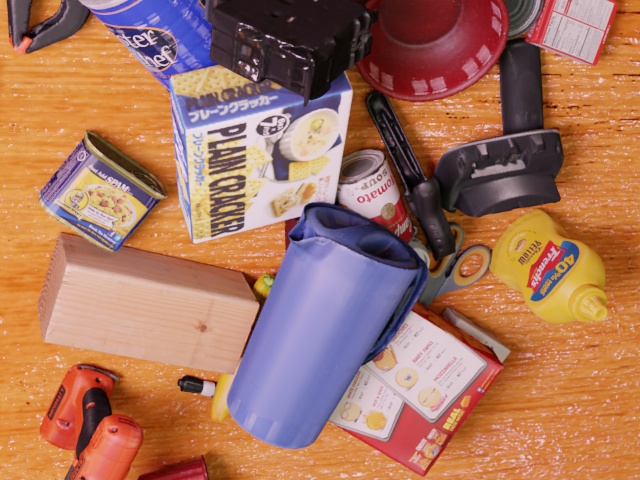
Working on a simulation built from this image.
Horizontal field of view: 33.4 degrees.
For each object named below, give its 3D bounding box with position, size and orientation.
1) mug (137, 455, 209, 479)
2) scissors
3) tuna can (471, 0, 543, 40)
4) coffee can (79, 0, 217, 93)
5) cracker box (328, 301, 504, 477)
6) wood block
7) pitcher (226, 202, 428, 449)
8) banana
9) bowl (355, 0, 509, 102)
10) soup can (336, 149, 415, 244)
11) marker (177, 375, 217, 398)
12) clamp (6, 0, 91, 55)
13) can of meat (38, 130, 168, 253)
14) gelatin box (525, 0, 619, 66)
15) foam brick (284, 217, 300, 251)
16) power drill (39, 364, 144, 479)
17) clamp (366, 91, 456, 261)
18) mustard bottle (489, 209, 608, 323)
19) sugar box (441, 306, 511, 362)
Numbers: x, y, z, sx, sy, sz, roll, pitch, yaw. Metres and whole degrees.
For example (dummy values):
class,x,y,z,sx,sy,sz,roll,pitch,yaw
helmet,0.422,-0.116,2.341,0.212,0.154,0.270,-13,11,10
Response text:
class,x,y,z,sx,sy,sz,roll,pitch,yaw
mug,-0.166,0.311,1.251,0.081,0.093,0.117,-12,154,-8
scissors,0.139,0.074,1.278,0.096,0.016,0.202,11,110,-23
tuna can,0.193,-0.257,1.132,0.086,0.034,0.086,-7,116,-16
coffee can,-0.141,-0.211,0.979,0.103,0.103,0.140,-41,137,3
cracker box,0.075,0.147,1.230,0.213,0.072,0.164,32,100,-10
wood block,-0.182,0.069,1.124,0.205,0.090,0.091,14,108,-24
pitcher,0.005,0.094,1.114,0.149,0.145,0.243,27,108,3
banana,-0.081,0.111,1.195,0.037,0.069,0.198,26,114,16
bowl,0.108,-0.221,1.091,0.162,0.055,0.162,-4,135,-5
soup can,0.057,-0.040,1.168,0.068,0.068,0.102,-27,119,-6
marker,-0.109,0.178,1.240,0.121,0.020,0.020,17,107,-25
clamp,-0.227,-0.244,0.994,0.120,0.039,0.171,22,107,-27
can of meat,-0.220,-0.047,1.077,0.102,0.057,0.084,36,100,-28
gelatin box,0.274,-0.238,1.164,0.089,0.030,0.073,13,100,-29
foam brick,-0.008,0.001,1.174,0.053,0.051,0.078,-9,116,-15
power drill,-0.251,0.231,1.120,0.057,0.188,0.184,25,103,-28
clamp,0.107,-0.055,1.161,0.036,0.164,0.210,-25,143,3
mustard bottle,0.267,0.040,1.204,0.058,0.192,0.096,37,98,-29
sugar box,0.143,0.176,1.311,0.093,0.048,0.176,33,97,-27
